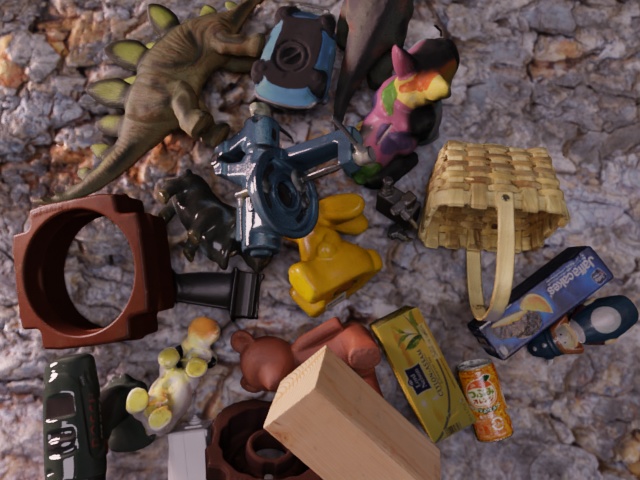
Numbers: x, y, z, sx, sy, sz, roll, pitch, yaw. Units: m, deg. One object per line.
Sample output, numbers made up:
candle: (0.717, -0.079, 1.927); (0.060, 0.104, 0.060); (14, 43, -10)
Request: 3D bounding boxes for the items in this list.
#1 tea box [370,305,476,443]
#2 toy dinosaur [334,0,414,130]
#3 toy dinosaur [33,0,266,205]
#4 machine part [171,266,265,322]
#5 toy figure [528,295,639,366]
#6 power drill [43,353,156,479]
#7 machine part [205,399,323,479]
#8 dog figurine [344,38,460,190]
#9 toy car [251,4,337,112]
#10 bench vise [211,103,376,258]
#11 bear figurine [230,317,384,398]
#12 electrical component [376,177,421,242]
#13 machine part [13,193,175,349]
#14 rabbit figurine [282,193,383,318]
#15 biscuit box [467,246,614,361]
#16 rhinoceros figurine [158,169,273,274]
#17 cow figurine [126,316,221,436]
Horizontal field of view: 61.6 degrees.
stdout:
tea box: (0.138, 0.180, 0.747); (0.068, 0.098, 0.169); (-27, 83, -3)
toy dinosaur: (0.086, -0.348, 0.753); (0.131, 0.192, 0.404); (9, 83, 3)
toy dinosaur: (-0.224, -0.215, 0.790); (0.199, 0.105, 0.471); (31, 76, 11)
machine part: (-0.155, 0.076, 0.790); (0.139, 0.039, 0.084); (8, 90, 0)
toy figure: (0.374, 0.127, 0.773); (0.154, 0.057, 0.064); (-24, 46, 0)
power drill: (-0.285, 0.260, 0.690); (0.086, 0.207, 0.232); (-14, 82, 5)
machine part: (-0.065, 0.282, 0.705); (0.179, 0.179, 0.056); (6, 111, 1)
dog figurine: (0.107, -0.169, 0.722); (0.108, 0.219, 0.191); (41, 85, 7)
toy car: (-0.032, -0.254, 0.788); (0.109, 0.103, 0.161); (12, 79, 5)
bench vise: (-0.034, -0.095, 0.693); (0.241, 0.128, 0.223); (-15, 57, 36)
bear figurine: (-0.021, 0.174, 0.735); (0.196, 0.132, 0.120); (-7, 111, -6)
electrical component: (0.112, -0.039, 0.767); (0.078, 0.102, 0.045); (34, 73, 11)
machine part: (-0.313, 0.044, 0.752); (0.202, 0.087, 0.201); (-10, 85, 14)
rabbit figurine: (-0.002, -0.002, 0.762); (0.162, 0.121, 0.173); (-37, 67, -5)
biscuit box: (0.315, 0.088, 0.772); (0.203, 0.063, 0.059); (-37, 87, -3)
rhinoceros figurine: (-0.151, -0.021, 0.776); (0.190, 0.073, 0.112); (43, 53, 15)
cow figurine: (-0.193, 0.192, 0.754); (0.068, 0.098, 0.167); (27, 57, 10)
